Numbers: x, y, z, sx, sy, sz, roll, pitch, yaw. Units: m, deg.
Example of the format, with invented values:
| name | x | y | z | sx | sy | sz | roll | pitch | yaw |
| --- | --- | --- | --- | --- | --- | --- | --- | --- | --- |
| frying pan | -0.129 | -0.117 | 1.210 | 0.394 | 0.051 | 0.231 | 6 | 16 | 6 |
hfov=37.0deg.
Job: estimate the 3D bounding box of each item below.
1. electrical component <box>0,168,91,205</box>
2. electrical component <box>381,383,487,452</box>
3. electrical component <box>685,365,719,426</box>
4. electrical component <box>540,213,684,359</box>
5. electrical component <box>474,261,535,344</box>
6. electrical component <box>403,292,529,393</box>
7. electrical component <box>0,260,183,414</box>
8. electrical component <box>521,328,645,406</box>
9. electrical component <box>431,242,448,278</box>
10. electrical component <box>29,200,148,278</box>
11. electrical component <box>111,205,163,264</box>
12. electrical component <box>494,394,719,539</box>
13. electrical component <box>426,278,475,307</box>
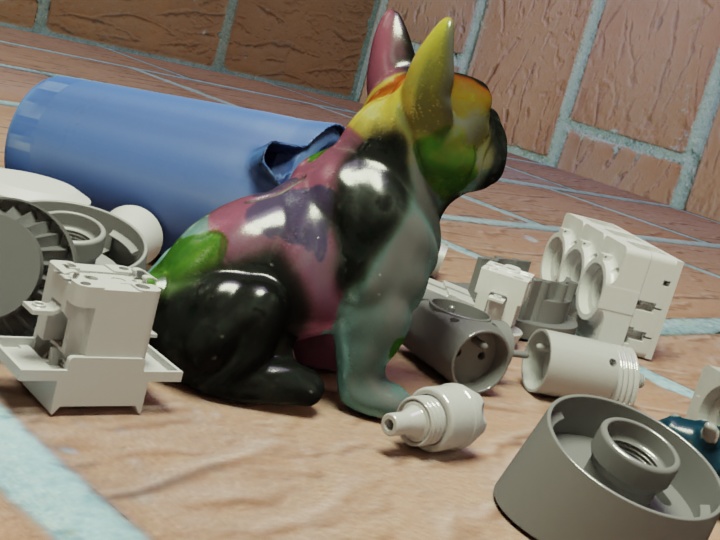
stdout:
| name | x | y | z | sx | sy | sz | roll | pitch | yaw |
| --- | --- | --- | --- | --- | --- | --- | --- | --- | --- |
| electrical component | -0.220 | -0.033 | 0.700 | 0.080 | 0.051 | 0.080 | 15 | 11 | -3 |
| electrical component | 0.036 | 0.077 | 0.555 | 0.061 | 0.035 | 0.035 | 1 | 19 | -45 |
| electrical component | 0.252 | 0.100 | 0.685 | 0.056 | 0.050 | 0.089 | 12 | 12 | -19 |
| electrical component | 0.217 | 0.010 | 0.966 | 0.062 | 0.089 | 0.150 | 13 | 12 | -12 |
| electrical component | 0.106 | 0.027 | 0.827 | 0.048 | 0.055 | 0.066 | 18 | 12 | 12 |
| electrical component | 0.076 | 0.049 | 0.714 | 0.079 | 0.044 | 0.077 | 9 | 13 | -29 |
| electrical component | -0.124 | 0.030 | 0.500 | 0.081 | 0.063 | 0.042 | 6 | 16 | -41 |
| electrical component | 0.156 | 0.068 | 0.728 | 0.081 | 0.043 | 0.043 | 12 | 12 | -15 |
| electrical component | 0.055 | -0.017 | 1.010 | 0.046 | 0.040 | 0.040 | 22 | 12 | 1 |
| electrical component | -0.173 | 0.002 | 0.626 | 0.099 | 0.064 | 0.099 | 14 | 25 | -7 |
| electrical component | -0.161 | -0.015 | 0.720 | 0.044 | 0.044 | 0.065 | 15 | 16 | 0 |
| electrical component | 0.119 | 0.106 | 0.513 | 0.099 | 0.064 | 0.099 | 18 | 25 | -9 |
| electrical component | 0.049 | 0.026 | 0.788 | 0.055 | 0.048 | 0.066 | 22 | 11 | -6 |
